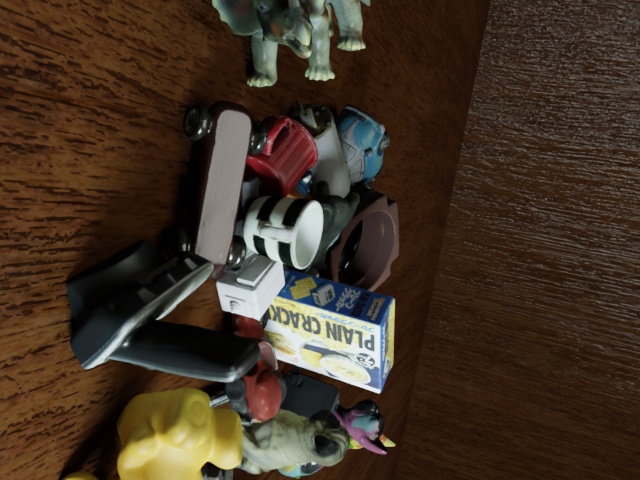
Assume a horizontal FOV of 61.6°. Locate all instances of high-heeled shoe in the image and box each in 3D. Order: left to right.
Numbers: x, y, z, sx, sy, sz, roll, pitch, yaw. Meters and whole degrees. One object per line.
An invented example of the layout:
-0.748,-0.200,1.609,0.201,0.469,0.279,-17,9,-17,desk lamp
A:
0.058,-0.028,1.135,0.145,0.086,0.248,-34,121,-20,high-heeled shoe

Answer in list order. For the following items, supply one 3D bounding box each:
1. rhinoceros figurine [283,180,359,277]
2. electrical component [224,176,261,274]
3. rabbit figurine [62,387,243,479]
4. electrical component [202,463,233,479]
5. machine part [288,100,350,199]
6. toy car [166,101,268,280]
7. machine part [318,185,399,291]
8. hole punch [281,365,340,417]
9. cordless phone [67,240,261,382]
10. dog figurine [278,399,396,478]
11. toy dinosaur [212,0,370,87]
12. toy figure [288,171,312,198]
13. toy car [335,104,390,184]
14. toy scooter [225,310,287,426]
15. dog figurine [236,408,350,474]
-0.002,-0.003,0.833,0.190,0.073,0.112,121,-17,-45,rhinoceros figurine
-0.107,-0.023,0.689,0.075,0.048,0.119,-43,140,-57,electrical component
-0.168,0.243,0.527,0.121,0.162,0.173,69,16,-58,rabbit figurine
-0.156,0.356,0.791,0.102,0.045,0.078,84,-1,-46,electrical component
-0.001,-0.134,0.865,0.243,0.079,0.079,66,41,-58,machine part
-0.119,-0.055,0.609,0.089,0.053,0.202,5,99,-39,toy car
0.060,0.013,1.023,0.201,0.087,0.201,-37,136,-33,machine part
-0.029,0.315,0.992,0.092,0.116,0.142,76,36,-57,hole punch
-0.124,0.069,0.503,0.146,0.184,0.088,-42,135,-57,cordless phone
0.032,0.396,1.057,0.108,0.219,0.191,28,75,-65,dog figurine
-0.014,-0.322,0.681,0.405,0.131,0.191,-65,158,-46,toy dinosaur
-0.052,-0.042,0.809,0.057,0.064,0.154,32,61,-29,toy figure
0.055,-0.159,0.987,0.103,0.109,0.161,-40,156,-23,toy car
-0.107,0.184,0.750,0.135,0.075,0.183,-33,117,-67,toy scooter
-0.046,0.329,0.851,0.172,0.191,0.121,79,30,-50,dog figurine
